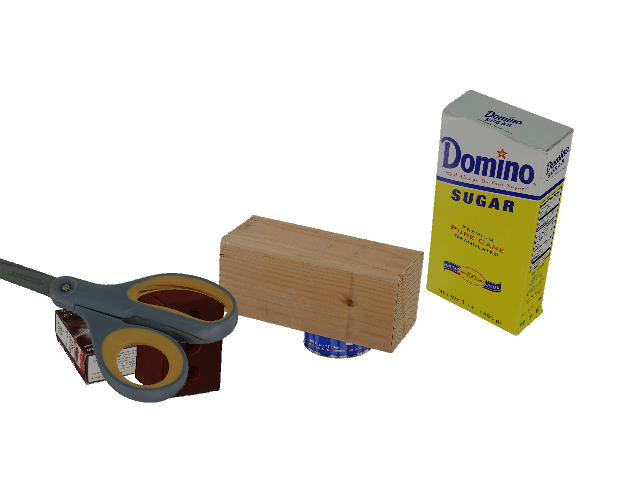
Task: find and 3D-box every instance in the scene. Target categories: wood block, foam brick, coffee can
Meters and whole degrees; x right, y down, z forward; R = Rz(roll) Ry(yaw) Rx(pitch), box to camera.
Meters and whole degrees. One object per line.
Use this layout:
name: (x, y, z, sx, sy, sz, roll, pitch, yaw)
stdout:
wood block: (-0.001, 0.046, 1.180, 0.206, 0.091, 0.090, 13, 24, 19)
foam brick: (-0.110, 0.076, 0.832, 0.052, 0.078, 0.051, -4, 14, -33)
coffee can: (0.027, 0.082, 1.518, 0.103, 0.140, 0.103, 0, 22, 0)

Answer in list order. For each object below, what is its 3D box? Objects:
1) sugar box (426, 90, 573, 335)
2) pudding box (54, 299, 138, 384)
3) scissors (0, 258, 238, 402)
sugar box: (0.134, -0.019, 0.828, 0.093, 0.176, 0.048, 27, 47, 31)
pudding box: (-0.189, 0.092, 1.032, 0.113, 0.039, 0.090, -13, 29, -28)
scissors: (-0.150, 0.047, 0.637, 0.202, 0.096, 0.016, 5, -41, 9)
